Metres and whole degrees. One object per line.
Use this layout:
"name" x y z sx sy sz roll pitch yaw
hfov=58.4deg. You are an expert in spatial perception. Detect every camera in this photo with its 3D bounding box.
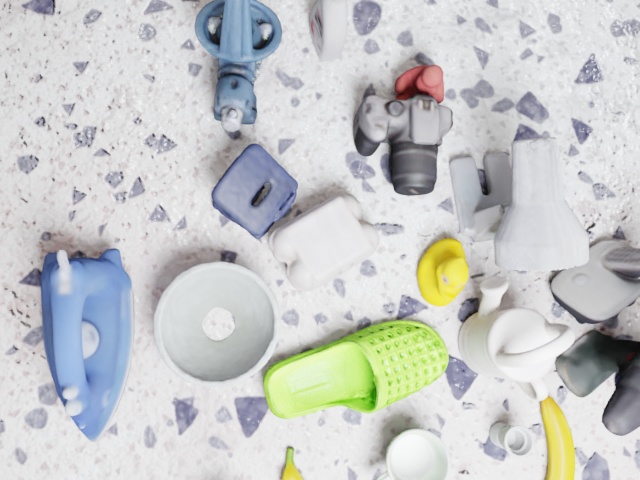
"camera" 0.127 -0.141 0.855 0.143 0.100 0.137 3 81 -8

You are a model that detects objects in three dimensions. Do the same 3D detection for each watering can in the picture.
"watering can" 0.266 0.137 0.784 0.173 0.194 0.101 43 78 0

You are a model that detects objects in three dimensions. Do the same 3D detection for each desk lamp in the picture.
"desk lamp" 0.274 -0.048 0.805 0.118 0.213 0.203 -8 82 -9

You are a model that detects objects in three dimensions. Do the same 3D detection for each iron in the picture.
"iron" -0.305 0.135 0.727 0.119 0.141 0.258 -5 82 -9

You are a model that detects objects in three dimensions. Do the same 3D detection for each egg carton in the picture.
"egg carton" 0.008 0.003 0.831 0.150 0.069 0.107 -32 87 -12

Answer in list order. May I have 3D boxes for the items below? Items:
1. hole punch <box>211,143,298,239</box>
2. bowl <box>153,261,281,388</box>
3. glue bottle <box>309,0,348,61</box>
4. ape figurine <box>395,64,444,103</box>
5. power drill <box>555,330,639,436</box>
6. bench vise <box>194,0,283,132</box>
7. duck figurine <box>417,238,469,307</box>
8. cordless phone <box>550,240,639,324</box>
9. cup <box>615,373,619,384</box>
"hole punch" -0.089 -0.069 0.817 0.101 0.091 0.109 36 78 -1
"bowl" -0.139 0.115 0.788 0.167 0.074 0.167 1 81 -8
"glue bottle" 0.017 -0.332 0.832 0.037 0.173 0.078 -19 84 -10
"ape figurine" 0.161 -0.240 0.880 0.078 0.092 0.076 39 78 0
"power drill" 0.426 0.180 0.794 0.230 0.208 0.075 -35 87 -12
"bench vise" -0.101 -0.263 0.780 0.121 0.219 0.207 -13 83 -10
"duck figurine" 0.191 0.045 0.843 0.077 0.086 0.104 18 79 -5
"cordless phone" 0.439 0.056 0.827 0.148 0.185 0.094 -38 88 -12
"cup" 0.492 0.231 0.853 0.092 0.095 0.118 -6 82 -9
